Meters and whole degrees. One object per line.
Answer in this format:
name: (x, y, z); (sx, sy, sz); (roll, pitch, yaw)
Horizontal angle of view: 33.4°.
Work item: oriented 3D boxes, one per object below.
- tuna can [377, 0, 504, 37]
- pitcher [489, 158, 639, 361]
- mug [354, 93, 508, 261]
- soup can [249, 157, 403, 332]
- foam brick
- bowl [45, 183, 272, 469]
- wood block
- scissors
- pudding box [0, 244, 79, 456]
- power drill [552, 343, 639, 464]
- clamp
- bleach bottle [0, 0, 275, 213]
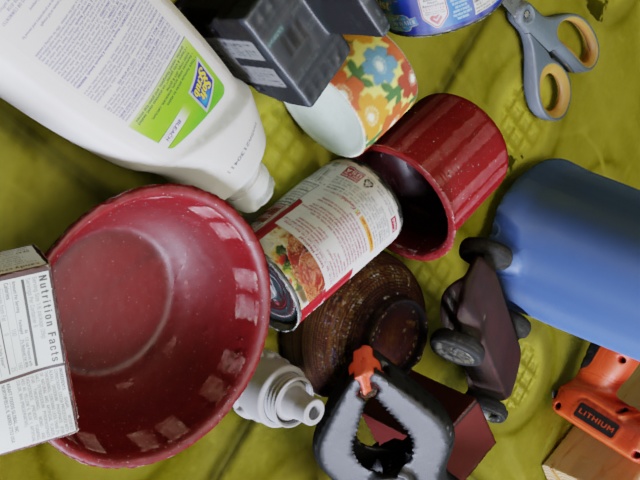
tuna can: (0.076, -0.165, 0.689); (0.086, 0.086, 0.033); (-40, 128, -28)
pitcher: (0.261, 0.029, 0.812); (0.149, 0.243, 0.145); (-53, 134, -10)
mug: (0.072, -0.039, 0.731); (0.081, 0.093, 0.117); (-43, 159, -32)
soup can: (-0.004, 0.001, 0.675); (0.102, 0.069, 0.068); (-40, 127, -29)
foam brick: (0.079, 0.138, 0.790); (0.053, 0.078, 0.051); (-44, 129, -22)
bowl: (-0.106, 0.042, 0.597); (0.161, 0.055, 0.162); (-15, 113, -38)
wood block: (0.315, 0.185, 1.020); (0.205, 0.090, 0.091); (-44, 128, -25)
scissors: (0.153, -0.152, 0.815); (0.201, 0.016, 0.096); (11, 94, -45)
pudding box: (-0.174, 0.059, 0.491); (0.113, 0.039, 0.090); (-14, 111, -26)
power drill: (0.298, 0.096, 0.925); (0.057, 0.185, 0.188); (17, 100, -45)
clamp: (0.060, 0.160, 0.729); (0.164, 0.036, 0.210); (-6, 123, 2)
bleach bottle: (-0.108, -0.083, 0.557); (0.102, 0.068, 0.250); (-58, 136, -12)
